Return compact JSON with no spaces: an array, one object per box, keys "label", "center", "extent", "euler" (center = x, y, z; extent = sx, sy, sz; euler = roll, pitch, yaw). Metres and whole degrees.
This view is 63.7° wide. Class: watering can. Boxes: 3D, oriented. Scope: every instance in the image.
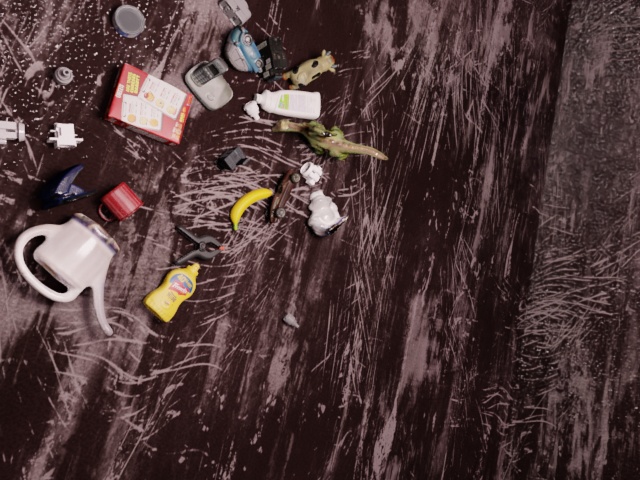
[{"label":"watering can","center":[-0.626,0.077,1.369],"extent":[0.343,0.104,0.228],"euler":[50,60,-26]}]

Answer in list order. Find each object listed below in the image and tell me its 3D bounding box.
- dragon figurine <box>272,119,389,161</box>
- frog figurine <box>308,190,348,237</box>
[{"label":"dragon figurine","center":[0.033,-0.348,1.789],"extent":[0.244,0.411,0.121],"euler":[-19,124,-75]},{"label":"frog figurine","center":[0.006,-0.095,1.897],"extent":[0.139,0.120,0.161],"euler":[-38,76,-23]}]
